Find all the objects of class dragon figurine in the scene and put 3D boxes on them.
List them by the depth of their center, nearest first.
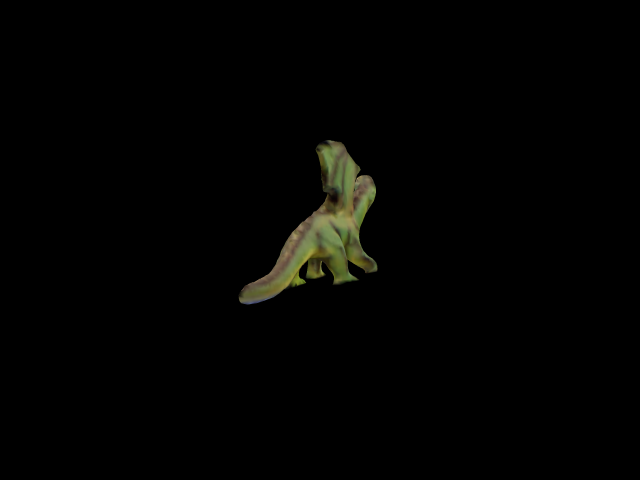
[{"bbox_3d":[0.003,-0.043,0.850,0.122,0.242,0.412,2,5,28],"label":"dragon figurine"}]
